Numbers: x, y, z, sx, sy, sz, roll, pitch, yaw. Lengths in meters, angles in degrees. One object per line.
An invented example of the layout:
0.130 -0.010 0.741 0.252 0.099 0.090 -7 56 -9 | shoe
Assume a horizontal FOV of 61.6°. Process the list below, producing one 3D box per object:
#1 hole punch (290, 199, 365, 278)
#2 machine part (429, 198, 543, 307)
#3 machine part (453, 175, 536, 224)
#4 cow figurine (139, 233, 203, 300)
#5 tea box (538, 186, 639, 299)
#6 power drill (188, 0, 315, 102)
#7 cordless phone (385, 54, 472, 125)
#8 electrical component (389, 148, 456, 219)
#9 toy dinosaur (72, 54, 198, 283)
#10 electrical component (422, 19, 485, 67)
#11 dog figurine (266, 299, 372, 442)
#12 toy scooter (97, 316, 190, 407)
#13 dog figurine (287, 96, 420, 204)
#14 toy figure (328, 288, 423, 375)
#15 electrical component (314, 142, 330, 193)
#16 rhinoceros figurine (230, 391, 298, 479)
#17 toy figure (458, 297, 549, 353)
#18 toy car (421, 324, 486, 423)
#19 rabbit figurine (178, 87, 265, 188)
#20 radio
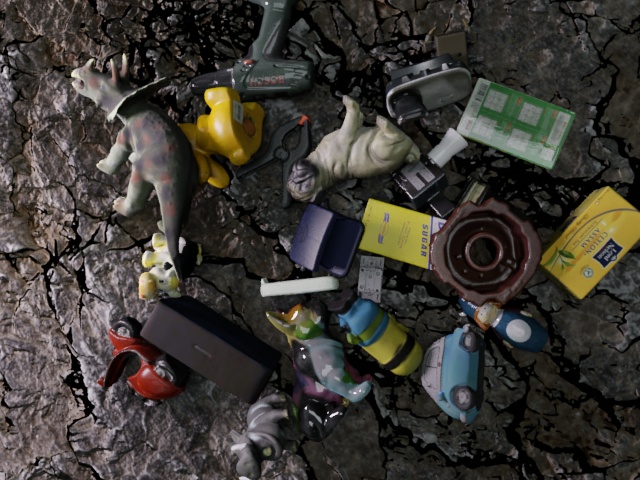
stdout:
-0.002 -0.003 0.933 0.116 0.092 0.142 21 96 38 | hole punch
0.270 0.020 0.889 0.179 0.056 0.179 0 90 4 | machine part
0.304 -0.052 0.937 0.139 0.039 0.084 29 85 9 | machine part
-0.261 0.052 0.945 0.098 0.167 0.068 5 119 -6 | cow figurine
0.450 0.005 0.901 0.098 0.068 0.169 41 93 7 | tea box
-0.120 -0.355 0.976 0.232 0.086 0.207 6 86 6 | power drill
0.181 -0.236 0.878 0.147 0.184 0.088 -14 113 11 | cordless phone
0.183 -0.092 0.930 0.075 0.047 0.119 -36 62 6 | electrical component
-0.276 -0.141 0.911 0.405 0.131 0.192 53 126 20 | toy dinosaur
0.234 -0.342 0.950 0.102 0.045 0.078 -15 116 9 | electrical component
-0.022 0.214 0.941 0.219 0.108 0.191 43 97 11 | dog figurine
-0.338 0.243 0.994 0.184 0.075 0.135 39 93 10 | toy scooter
0.054 -0.122 0.919 0.172 0.121 0.190 34 95 21 | dog figurine
0.097 0.160 0.915 0.082 0.089 0.180 -43 106 9 | toy figure
0.019 -0.135 0.982 0.063 0.021 0.094 -8 87 7 | electrical component
-0.097 0.325 0.903 0.112 0.190 0.073 -12 100 2 | rhinoceros figurine
0.312 0.136 0.923 0.155 0.057 0.064 29 67 9 | toy figure
0.223 0.222 0.911 0.103 0.109 0.161 0 80 25 | toy car
-0.194 -0.177 0.976 0.173 0.122 0.162 -4 87 25 | rabbit figurine
-0.184 0.185 0.946 0.230 0.131 0.073 31 93 6 | radio
